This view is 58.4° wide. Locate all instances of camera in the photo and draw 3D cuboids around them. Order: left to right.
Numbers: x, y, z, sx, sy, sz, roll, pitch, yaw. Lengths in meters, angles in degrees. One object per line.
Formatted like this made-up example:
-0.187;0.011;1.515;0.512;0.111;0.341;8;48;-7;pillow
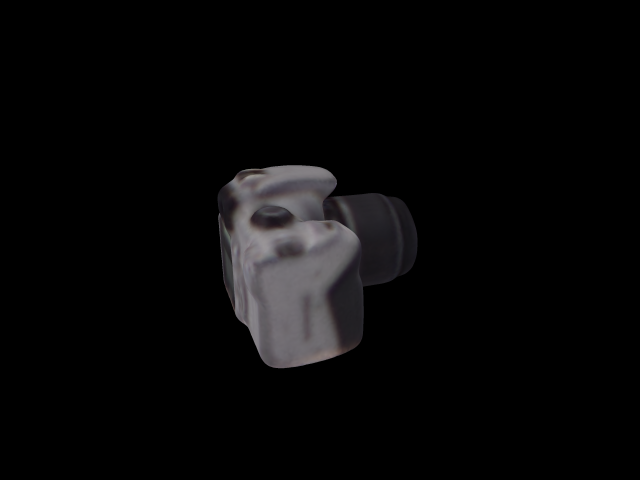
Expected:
0.004;0.001;0.400;0.137;0.101;0.142;-8;23;-18;camera
